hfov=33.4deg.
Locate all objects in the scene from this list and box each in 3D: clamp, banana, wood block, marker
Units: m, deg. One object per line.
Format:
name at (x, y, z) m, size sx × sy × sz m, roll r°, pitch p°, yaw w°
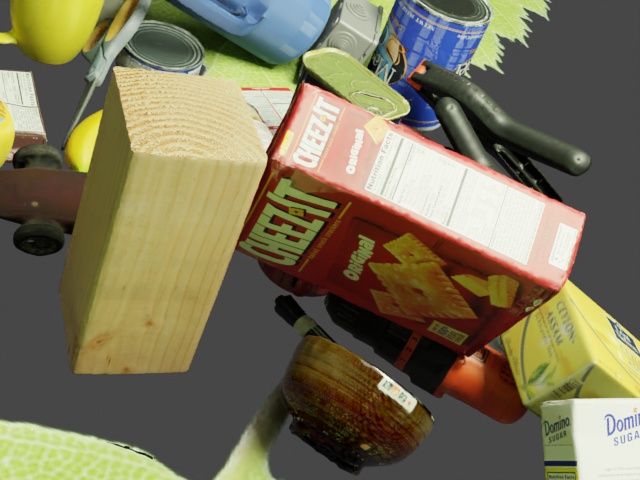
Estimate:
clamp at (0.160, -0.060, 1.038) m, size 0.039 × 0.120 × 0.172 m, roll -37°, pitch 61°, yaw -5°
banana at (-0.162, -0.096, 0.969) m, size 0.197 × 0.037 × 0.069 m, roll -30°, pitch 84°, yaw -44°
wood block at (-0.116, -0.007, 0.742) m, size 0.090 × 0.206 × 0.091 m, roll 3°, pitch 42°, yaw -25°
marker at (0.005, 0.086, 0.848) m, size 0.020 × 0.020 × 0.121 m, roll -21°, pitch 56°, yaw -43°
clamp at (0.176, -0.104, 1.072) m, size 0.210 × 0.164 × 0.036 m, roll 39°, pitch 80°, yaw 18°

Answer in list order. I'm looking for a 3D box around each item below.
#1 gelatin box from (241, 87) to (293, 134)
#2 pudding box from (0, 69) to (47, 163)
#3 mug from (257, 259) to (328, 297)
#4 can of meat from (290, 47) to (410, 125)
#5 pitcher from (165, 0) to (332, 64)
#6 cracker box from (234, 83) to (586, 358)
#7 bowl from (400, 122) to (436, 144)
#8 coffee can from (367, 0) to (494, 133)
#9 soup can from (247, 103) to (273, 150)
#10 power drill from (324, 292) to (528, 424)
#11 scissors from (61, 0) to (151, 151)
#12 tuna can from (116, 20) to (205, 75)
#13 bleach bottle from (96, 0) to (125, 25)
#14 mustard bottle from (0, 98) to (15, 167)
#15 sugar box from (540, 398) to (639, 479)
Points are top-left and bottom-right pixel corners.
gelatin box at (-0.046, -0.114, 1.053) m, size 0.073 × 0.030 × 0.089 m, roll -6°, pitch 47°, yaw -34°
pudding box at (-0.296, -0.109, 0.909) m, size 0.113 × 0.039 × 0.090 m, roll 3°, pitch 43°, yaw -27°
mug at (-0.006, 0.001, 0.893) m, size 0.093 × 0.082 × 0.117 m, roll 17°, pitch 38°, yaw -9°
can of meat at (0.018, -0.105, 0.937) m, size 0.102 × 0.084 × 0.057 m, roll 42°, pitch 41°, yaw 23°
pitcher at (-0.101, -0.272, 1.076) m, size 0.242 × 0.149 × 0.145 m, roll 30°, pitch -12°, yaw -40°
cracker box at (0.052, -0.004, 0.763) m, size 0.213 × 0.164 × 0.072 m, roll 24°, pitch 64°, yaw -6°
bowl at (0.052, -0.054, 1.010) m, size 0.162 × 0.055 × 0.162 m, roll 14°, pitch 38°, yaw -12°
coffee can at (0.111, -0.202, 1.148) m, size 0.102 × 0.140 × 0.103 m, roll 14°, pitch 38°, yaw -12°
soup can at (-0.062, -0.067, 0.957) m, size 0.068 × 0.069 × 0.102 m, roll -8°, pitch 48°, yaw -34°
power drill at (0.111, 0.054, 0.914) m, size 0.184 × 0.057 × 0.187 m, roll 31°, pitch 41°, yaw 4°
scissors at (-0.219, -0.157, 1.012) m, size 0.016 × 0.096 × 0.201 m, roll 40°, pitch 60°, yaw -30°
tuna can at (-0.161, -0.184, 1.073) m, size 0.086 × 0.034 × 0.086 m, roll 14°, pitch 39°, yaw -12°
bleach bottle at (-0.306, -0.297, 1.111) m, size 0.251 × 0.068 × 0.102 m, roll 22°, pitch 38°, yaw 1°
mustard bottle at (-0.289, -0.096, 0.819) m, size 0.096 × 0.058 × 0.192 m, roll -3°, pitch 47°, yaw -39°
sugar box at (0.203, 0.197, 0.726) m, size 0.093 × 0.048 × 0.176 m, roll 4°, pitch 75°, yaw -25°
